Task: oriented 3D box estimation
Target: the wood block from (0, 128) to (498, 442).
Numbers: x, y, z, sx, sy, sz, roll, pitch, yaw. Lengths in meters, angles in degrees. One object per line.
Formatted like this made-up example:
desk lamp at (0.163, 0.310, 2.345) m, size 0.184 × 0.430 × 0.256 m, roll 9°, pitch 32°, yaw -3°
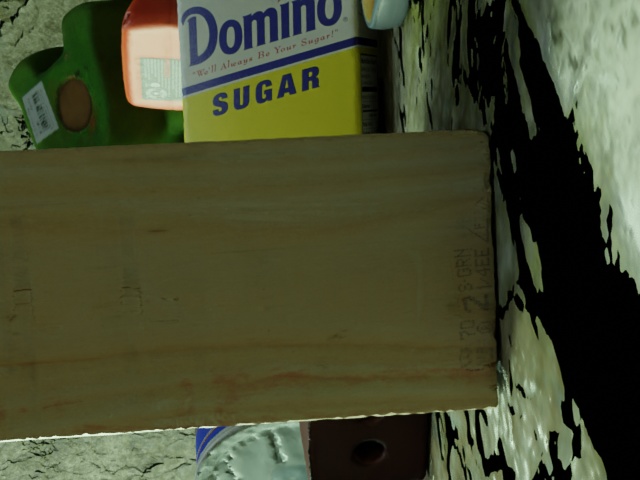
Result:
wood block at (-0.053, 0.013, 0.362) m, size 0.091 × 0.206 × 0.090 m, roll -156°, pitch 64°, yaw -84°

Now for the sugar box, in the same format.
sugar box at (-0.018, -0.048, 0.522) m, size 0.048 × 0.093 × 0.176 m, roll -31°, pitch -61°, yaw -70°

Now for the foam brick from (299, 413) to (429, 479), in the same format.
foam brick at (0.018, 0.060, 0.461) m, size 0.051 × 0.053 × 0.078 m, roll -104°, pitch 11°, yaw -62°

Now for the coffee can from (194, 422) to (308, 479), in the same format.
coffee can at (-0.022, 0.084, 0.613) m, size 0.140 × 0.102 × 0.103 m, roll -100°, pitch 9°, yaw -51°

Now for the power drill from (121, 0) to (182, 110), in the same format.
power drill at (-0.085, -0.187, 0.635) m, size 0.184 × 0.057 × 0.187 m, roll 102°, pitch 169°, yaw -67°

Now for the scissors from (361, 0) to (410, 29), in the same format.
scissors at (0.033, -0.098, 0.400) m, size 0.202 × 0.016 × 0.096 m, roll -100°, pitch 8°, yaw -50°
